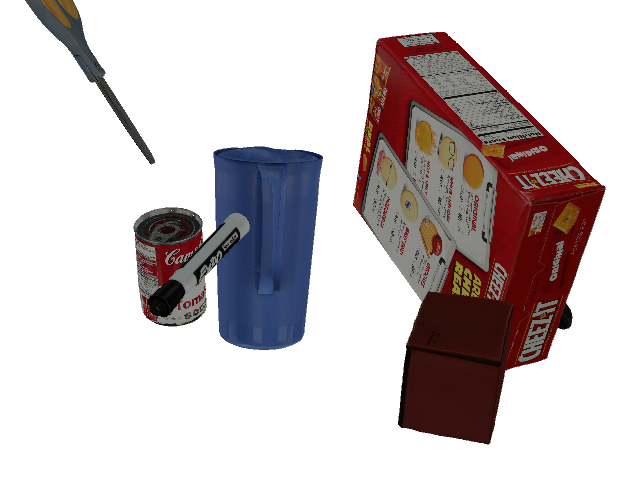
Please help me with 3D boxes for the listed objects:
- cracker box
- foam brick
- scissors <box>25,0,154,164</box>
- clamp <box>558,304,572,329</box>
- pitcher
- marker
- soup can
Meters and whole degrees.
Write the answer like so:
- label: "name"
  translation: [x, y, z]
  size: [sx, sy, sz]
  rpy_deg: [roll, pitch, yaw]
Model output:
- label: "cracker box"
  translation: [0.107, -0.032, 0.795]
  size: [0.072, 0.164, 0.214]
  rpy_deg: [-12, 44, -22]
- label: "foam brick"
  translation: [0.077, 0.069, 0.602]
  size: [0.053, 0.051, 0.078]
  rpy_deg: [8, 22, 13]
- label: "scissors"
  translation: [-0.203, -0.163, 0.941]
  size: [0.016, 0.201, 0.096]
  rpy_deg: [-30, 27, 11]
- label: "clamp"
  translation: [0.172, 0.022, 0.990]
  size: [0.120, 0.171, 0.039]
  rpy_deg: [-25, 7, -42]
- label: "pitcher"
  translation: [-0.068, 0.009, 1.310]
  size: [0.145, 0.243, 0.148]
  rpy_deg: [12, 15, 37]
- label: "marker"
  translation: [-0.088, 0.017, 0.773]
  size: [0.020, 0.020, 0.121]
  rpy_deg: [0, 31, 30]
- label: "soup can"
  translation: [-0.151, 0.027, 1.078]
  size: [0.068, 0.102, 0.068]
  rpy_deg: [0, 32, 0]
